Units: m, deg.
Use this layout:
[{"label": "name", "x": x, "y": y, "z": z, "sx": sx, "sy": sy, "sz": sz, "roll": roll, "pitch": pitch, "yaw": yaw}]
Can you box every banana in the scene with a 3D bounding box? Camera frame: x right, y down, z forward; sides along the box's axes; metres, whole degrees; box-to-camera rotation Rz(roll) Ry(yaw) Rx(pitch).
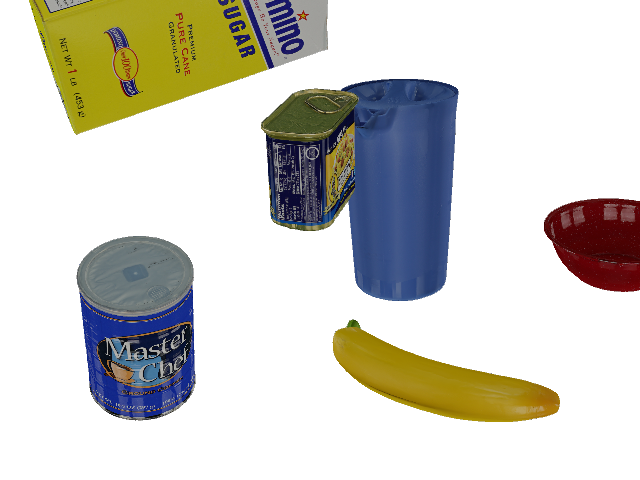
[{"label": "banana", "x": 0.076, "y": 0.097, "z": 0.789, "sx": 0.198, "sy": 0.037, "sz": 0.069, "roll": 20, "pitch": 37, "yaw": 38}]

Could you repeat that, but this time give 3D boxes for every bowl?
[{"label": "bowl", "x": 0.323, "y": 0.010, "z": 1.159, "sx": 0.162, "sy": 0.055, "sz": 0.162, "roll": -2, "pitch": 27, "yaw": 1}]

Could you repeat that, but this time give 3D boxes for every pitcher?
[{"label": "pitcher", "x": 0.097, "y": -0.062, "z": 1.232, "sx": 0.149, "sy": 0.243, "sz": 0.145, "roll": -6, "pitch": 22, "yaw": -9}]

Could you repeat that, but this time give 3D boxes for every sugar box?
[{"label": "sugar box", "x": -0.081, "y": -0.135, "z": 0.655, "sx": 0.176, "sy": 0.048, "sz": 0.093, "roll": -20, "pitch": -36, "yaw": -12}]

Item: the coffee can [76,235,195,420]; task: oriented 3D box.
[{"label": "coffee can", "x": -0.168, "y": 0.081, "z": 0.987, "sx": 0.103, "sy": 0.140, "sz": 0.103, "roll": 2, "pitch": 39, "yaw": -2}]

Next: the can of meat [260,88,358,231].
[{"label": "can of meat", "x": -0.006, "y": -0.066, "z": 0.859, "sx": 0.057, "sy": 0.084, "sz": 0.102, "roll": 7, "pitch": 28, "yaw": 17}]
